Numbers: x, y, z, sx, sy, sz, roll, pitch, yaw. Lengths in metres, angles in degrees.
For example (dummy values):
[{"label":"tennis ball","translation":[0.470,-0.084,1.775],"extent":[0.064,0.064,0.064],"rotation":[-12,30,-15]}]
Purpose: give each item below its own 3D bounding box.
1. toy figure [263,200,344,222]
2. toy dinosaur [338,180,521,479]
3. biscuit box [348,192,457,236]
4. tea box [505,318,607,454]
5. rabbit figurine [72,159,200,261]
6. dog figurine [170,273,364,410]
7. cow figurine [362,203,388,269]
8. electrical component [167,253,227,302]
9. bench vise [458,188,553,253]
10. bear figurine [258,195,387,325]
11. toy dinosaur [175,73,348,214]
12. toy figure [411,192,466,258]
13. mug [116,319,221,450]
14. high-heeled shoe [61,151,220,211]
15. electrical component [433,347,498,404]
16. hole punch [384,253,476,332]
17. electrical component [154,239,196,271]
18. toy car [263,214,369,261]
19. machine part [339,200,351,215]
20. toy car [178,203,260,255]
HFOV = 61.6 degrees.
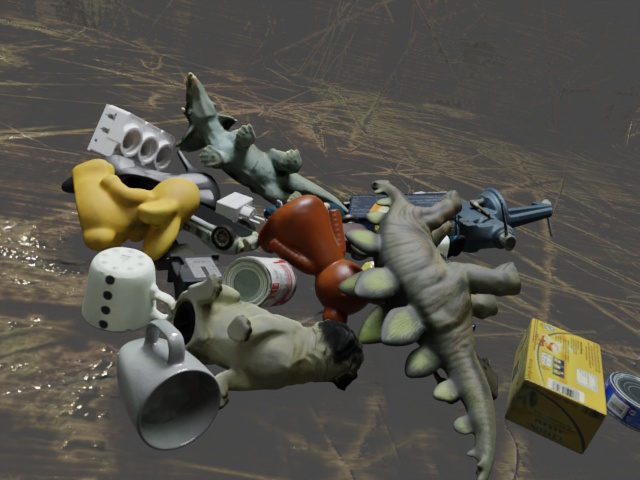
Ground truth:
[{"label":"toy figure","translation":[-0.029,-0.043,0.986],"extent":[0.154,0.064,0.058],"rotation":[-4,28,-31]},{"label":"toy dinosaur","translation":[0.135,0.070,0.671],"extent":[0.199,0.104,0.472],"rotation":[-12,46,-11]},{"label":"biscuit box","translation":[0.154,-0.047,1.006],"extent":[0.203,0.059,0.063],"rotation":[1,56,17]},{"label":"tea box","translation":[0.303,0.180,0.692],"extent":[0.098,0.068,0.169],"rotation":[24,25,18]},{"label":"rabbit figurine","translation":[-0.256,-0.049,0.776],"extent":[0.173,0.121,0.163],"rotation":[-13,32,-22]},{"label":"dog figurine","translation":[-0.061,0.112,0.628],"extent":[0.190,0.121,0.173],"rotation":[10,24,-45]},{"label":"cow figurine","translation":[0.125,0.007,0.906],"extent":[0.098,0.068,0.167],"rotation":[25,47,-21]},{"label":"electrical component","translation":[-0.155,0.065,0.712],"extent":[0.075,0.047,0.119],"rotation":[1,27,-27]},{"label":"bench vise","translation":[0.392,-0.046,1.132],"extent":[0.241,0.128,0.224],"rotation":[-11,11,-10]},{"label":"bear figurine","translation":[0.005,0.033,0.799],"extent":[0.120,0.132,0.196],"rotation":[-32,85,-16]},{"label":"toy dinosaur","translation":[-0.128,-0.149,1.073],"extent":[0.404,0.131,0.192],"rotation":[36,1,-22]},{"label":"toy figure","translation":[0.221,-0.028,1.074],"extent":[0.082,0.089,0.180],"rotation":[12,32,-28]},{"label":"mug","translation":[-0.158,0.128,0.518],"extent":[0.081,0.109,0.107],"rotation":[-15,24,-37]},{"label":"high-heeled shoe","translation":[-0.305,-0.079,0.944],"extent":[0.249,0.086,0.145],"rotation":[-22,72,-25]},{"label":"electrical component","translation":[0.184,0.170,0.684],"extent":[0.078,0.045,0.102],"rotation":[42,27,-8]},{"label":"hole punch","translation":[0.162,0.095,0.797],"extent":[0.116,0.092,0.142],"rotation":[-23,40,-15]},{"label":"electrical component","translation":[-0.219,0.025,0.790],"extent":[0.063,0.021,0.094],"rotation":[-5,32,-35]},{"label":"toy car","translation":[-0.002,-0.003,0.931],"extent":[0.202,0.053,0.089],"rotation":[-1,49,-26]},{"label":"machine part","translation":[0.100,-0.051,1.107],"extent":[0.084,0.039,0.139],"rotation":[0,25,-46]},{"label":"toy car","translation":[-0.188,-0.026,0.877],"extent":[0.202,0.056,0.073],"rotation":[25,21,19]}]
